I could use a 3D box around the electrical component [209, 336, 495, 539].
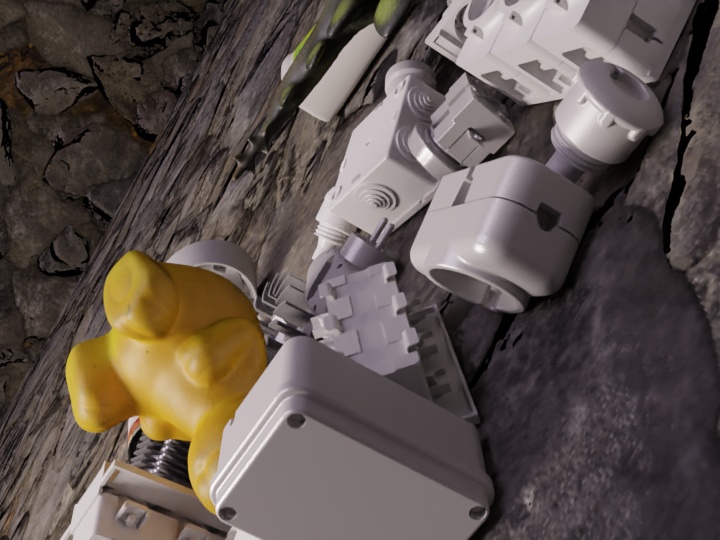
[{"bbox_3d":[-0.004,0.094,0.497,0.078,0.113,0.057,-54,17,22],"label":"electrical component"}]

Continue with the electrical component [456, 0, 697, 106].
[{"bbox_3d":[0.119,-0.152,0.604,0.089,0.062,0.150,-63,18,-5],"label":"electrical component"}]

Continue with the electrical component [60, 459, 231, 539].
[{"bbox_3d":[-0.116,0.176,0.667,0.078,0.121,0.063,-54,22,25],"label":"electrical component"}]

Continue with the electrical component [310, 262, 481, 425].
[{"bbox_3d":[0.011,0.049,0.582,0.079,0.063,0.121,-18,26,2],"label":"electrical component"}]

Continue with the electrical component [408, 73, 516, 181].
[{"bbox_3d":[0.064,-0.088,0.690,0.055,0.048,0.066,-45,23,22],"label":"electrical component"}]

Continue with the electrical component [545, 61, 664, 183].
[{"bbox_3d":[0.114,-0.067,0.527,0.062,0.048,0.048,-56,17,38],"label":"electrical component"}]

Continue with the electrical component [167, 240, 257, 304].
[{"bbox_3d":[-0.143,0.022,1.014,0.099,0.099,0.064,-56,25,16],"label":"electrical component"}]

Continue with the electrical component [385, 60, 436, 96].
[{"bbox_3d":[0.039,-0.133,0.835,0.040,0.040,0.046,-45,30,41],"label":"electrical component"}]

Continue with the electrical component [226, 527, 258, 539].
[{"bbox_3d":[-0.043,0.187,0.559,0.109,0.056,0.108,-32,34,56],"label":"electrical component"}]

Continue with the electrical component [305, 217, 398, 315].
[{"bbox_3d":[0.000,0.000,0.736,0.079,0.043,0.077,-59,18,7],"label":"electrical component"}]

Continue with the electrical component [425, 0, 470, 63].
[{"bbox_3d":[0.088,-0.190,0.780,0.081,0.042,0.063,-48,19,35],"label":"electrical component"}]

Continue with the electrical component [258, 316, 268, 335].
[{"bbox_3d":[-0.107,0.066,0.930,0.055,0.048,0.066,-59,16,-15],"label":"electrical component"}]

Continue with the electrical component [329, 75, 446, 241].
[{"bbox_3d":[0.025,-0.081,0.781,0.100,0.048,0.099,-39,28,49],"label":"electrical component"}]

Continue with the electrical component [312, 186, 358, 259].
[{"bbox_3d":[-0.020,-0.034,0.857,0.061,0.035,0.035,-64,18,1],"label":"electrical component"}]

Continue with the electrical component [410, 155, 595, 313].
[{"bbox_3d":[0.069,-0.016,0.554,0.059,0.054,0.095,-66,18,-12],"label":"electrical component"}]
